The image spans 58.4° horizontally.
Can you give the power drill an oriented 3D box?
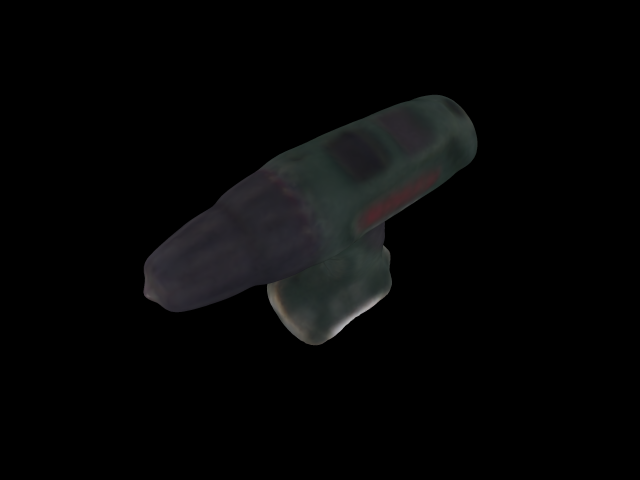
[{"bbox_3d":[0.004,0.001,0.400,0.230,0.208,0.075,-36,71,-15],"label":"power drill"}]
